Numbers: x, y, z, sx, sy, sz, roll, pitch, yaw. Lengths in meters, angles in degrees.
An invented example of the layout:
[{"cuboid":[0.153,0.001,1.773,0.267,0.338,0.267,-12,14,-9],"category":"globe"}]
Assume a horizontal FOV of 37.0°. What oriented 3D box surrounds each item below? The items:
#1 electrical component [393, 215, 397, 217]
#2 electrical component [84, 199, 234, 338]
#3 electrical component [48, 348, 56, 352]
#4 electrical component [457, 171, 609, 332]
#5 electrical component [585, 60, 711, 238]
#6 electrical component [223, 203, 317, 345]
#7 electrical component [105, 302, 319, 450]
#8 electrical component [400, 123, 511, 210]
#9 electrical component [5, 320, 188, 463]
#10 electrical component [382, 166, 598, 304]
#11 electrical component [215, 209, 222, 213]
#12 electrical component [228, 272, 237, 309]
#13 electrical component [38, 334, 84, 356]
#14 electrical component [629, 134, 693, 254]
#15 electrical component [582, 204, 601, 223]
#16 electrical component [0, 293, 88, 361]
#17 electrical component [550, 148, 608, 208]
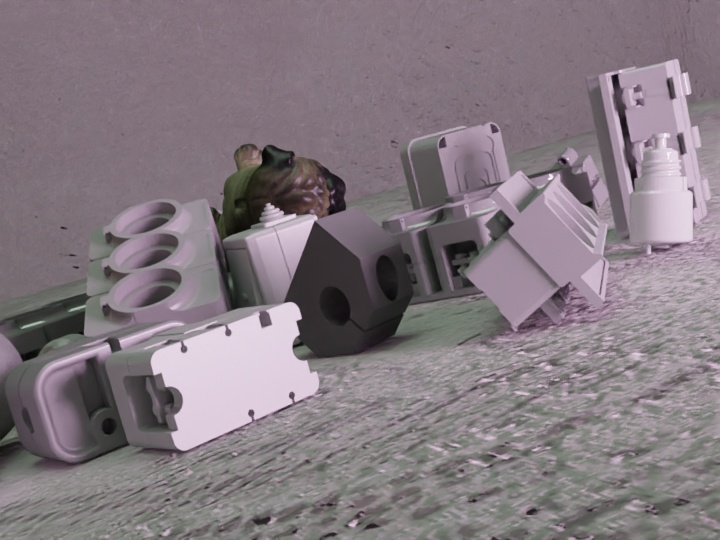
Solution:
[{"cuboid":[0.020,-0.013,0.886,0.057,0.058,0.078,-16,2,15],"category":"electrical component"},{"cuboid":[-0.139,0.012,0.751,0.089,0.061,0.150,-16,31,-3],"category":"electrical component"},{"cuboid":[-0.192,0.074,0.685,0.043,0.043,0.062,-15,8,3],"category":"electrical component"},{"cuboid":[0.100,-0.012,0.607,0.063,0.078,0.121,-44,-3,17],"category":"electrical component"},{"cuboid":[0.216,-0.091,0.800,0.063,0.121,0.079,-9,9,31],"category":"electrical component"},{"cuboid":[-0.058,0.003,0.749,0.061,0.096,0.062,-20,8,-21],"category":"electrical component"},{"cuboid":[-0.076,0.053,0.548,0.089,0.050,0.056,-20,7,-39],"category":"electrical component"},{"cuboid":[0.090,-0.069,0.964,0.078,0.113,0.057,-19,9,-34],"category":"electrical component"},{"cuboid":[-0.138,0.064,0.584,0.095,0.053,0.059,-20,7,-35],"category":"electrical component"},{"cuboid":[0.098,-0.030,0.828,0.105,0.060,0.186,-11,7,36],"category":"electrical component"},{"cuboid":[-0.152,-0.002,1.005,0.108,0.108,0.060,-15,12,0],"category":"electrical component"},{"cuboid":[-0.140,0.036,0.857,0.074,0.052,0.138,-18,7,-26],"category":"electrical component"},{"cuboid":[-0.207,0.067,0.785,0.043,0.043,0.062,-14,4,10],"category":"electrical component"},{"cuboid":[0.198,-0.050,0.706,0.040,0.078,0.040,-1,3,0],"category":"electrical component"},{"cuboid":[0.138,-0.021,0.741,0.040,0.040,0.078,-11,7,34],"category":"electrical component"},{"cuboid":[-0.251,0.063,0.843,0.089,0.061,0.150,-12,7,32],"category":"electrical component"},{"cuboid":[0.188,-0.067,0.963,0.048,0.066,0.055,-9,28,45],"category":"electrical component"}]
